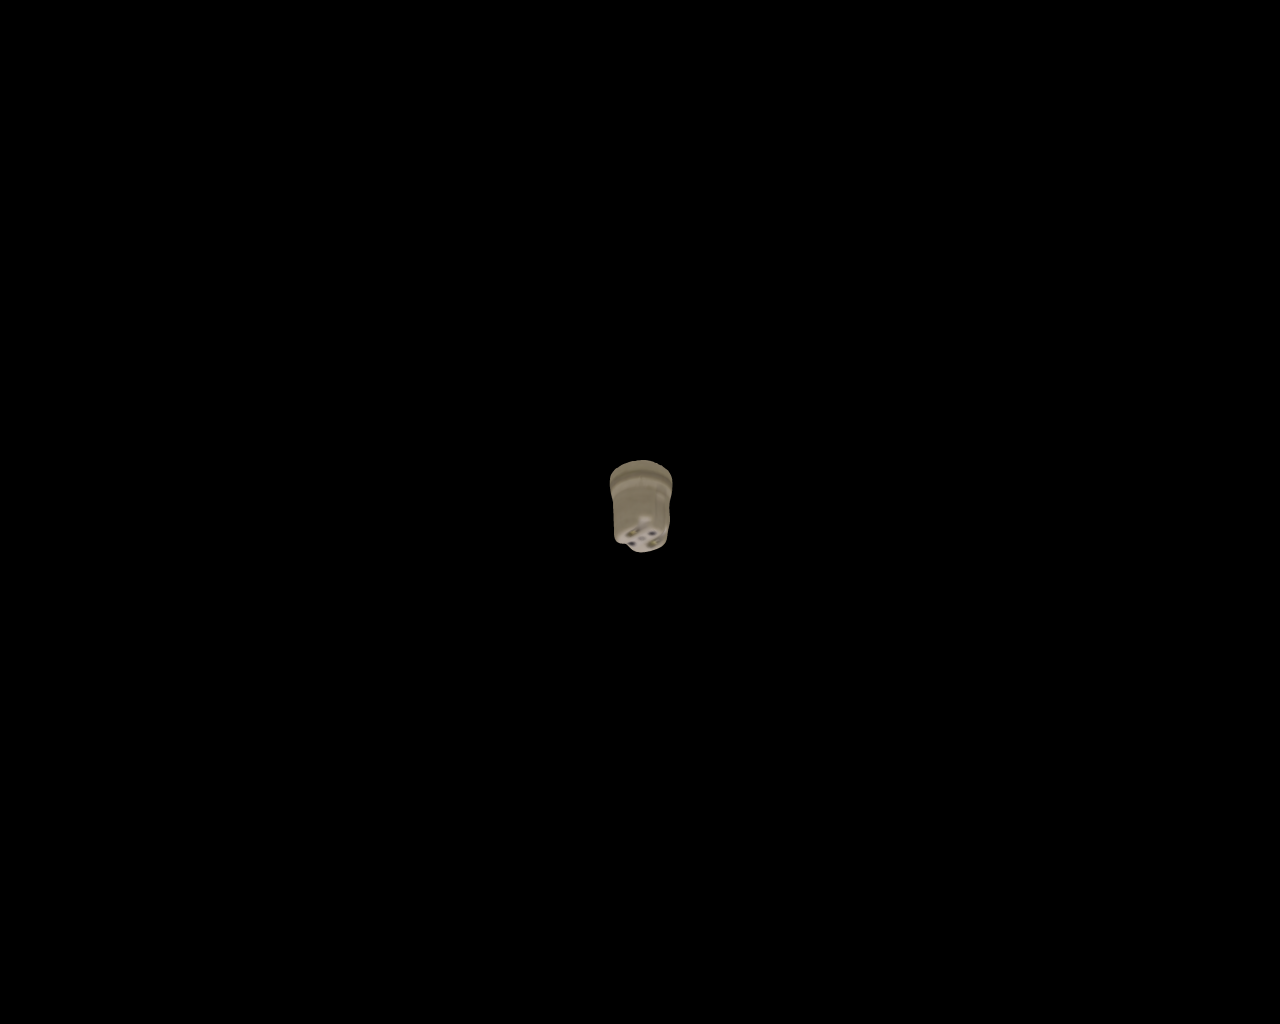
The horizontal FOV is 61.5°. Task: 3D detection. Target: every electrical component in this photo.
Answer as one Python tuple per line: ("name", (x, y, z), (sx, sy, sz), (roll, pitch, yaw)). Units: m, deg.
("electrical component", (0.001, -0.003, 0.650), (0.040, 0.046, 0.040), (0, -31, 0))
